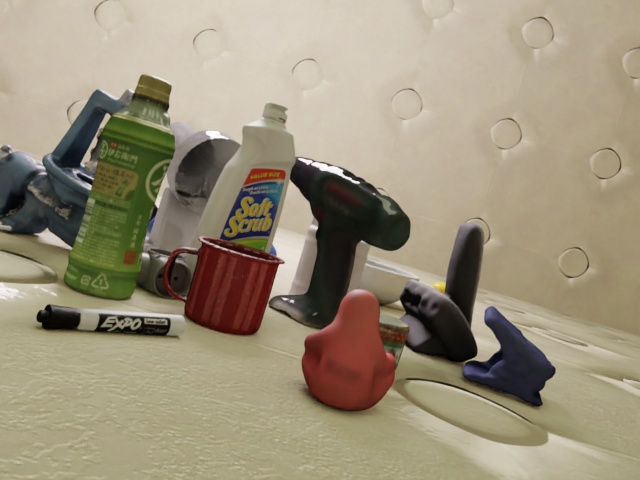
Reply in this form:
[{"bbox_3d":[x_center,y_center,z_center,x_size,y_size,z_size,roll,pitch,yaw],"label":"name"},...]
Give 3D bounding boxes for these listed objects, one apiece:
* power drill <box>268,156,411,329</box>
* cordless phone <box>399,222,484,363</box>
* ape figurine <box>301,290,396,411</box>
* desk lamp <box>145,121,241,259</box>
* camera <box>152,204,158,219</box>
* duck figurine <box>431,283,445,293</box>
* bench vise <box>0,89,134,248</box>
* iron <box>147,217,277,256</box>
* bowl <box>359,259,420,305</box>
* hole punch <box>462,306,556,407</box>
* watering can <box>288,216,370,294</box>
[{"bbox_3d":[0.007,0.003,0.758,0.228,0.208,0.076,20,4,43],"label":"power drill"},{"bbox_3d":[0.177,0.064,0.801,0.094,0.185,0.147,16,3,-18],"label":"cordless phone"},{"bbox_3d":[0.026,0.085,0.463,0.077,0.092,0.076,18,3,16],"label":"ape figurine"},{"bbox_3d":[-0.209,-0.071,0.866,0.118,0.213,0.202,14,4,-42],"label":"desk lamp"},{"bbox_3d":[-0.369,-0.070,1.052,0.136,0.101,0.144,19,4,36],"label":"camera"},{"bbox_3d":[0.201,0.115,0.949,0.104,0.086,0.077,17,3,4],"label":"duck figurine"},{"bbox_3d":[-0.324,-0.101,0.727,0.207,0.220,0.121,16,3,-7],"label":"bench vise"},{"bbox_3d":[-0.197,-0.040,1.070,0.259,0.141,0.118,15,4,-37],"label":"iron"},{"bbox_3d":[0.105,0.083,1.117,0.167,0.075,0.167,17,3,-1],"label":"bowl"},{"bbox_3d":[0.233,0.136,0.689,0.101,0.091,0.109,18,3,16],"label":"hole punch"},{"bbox_3d":[0.024,0.009,0.879,0.101,0.194,0.172,16,3,-15],"label":"watering can"}]
